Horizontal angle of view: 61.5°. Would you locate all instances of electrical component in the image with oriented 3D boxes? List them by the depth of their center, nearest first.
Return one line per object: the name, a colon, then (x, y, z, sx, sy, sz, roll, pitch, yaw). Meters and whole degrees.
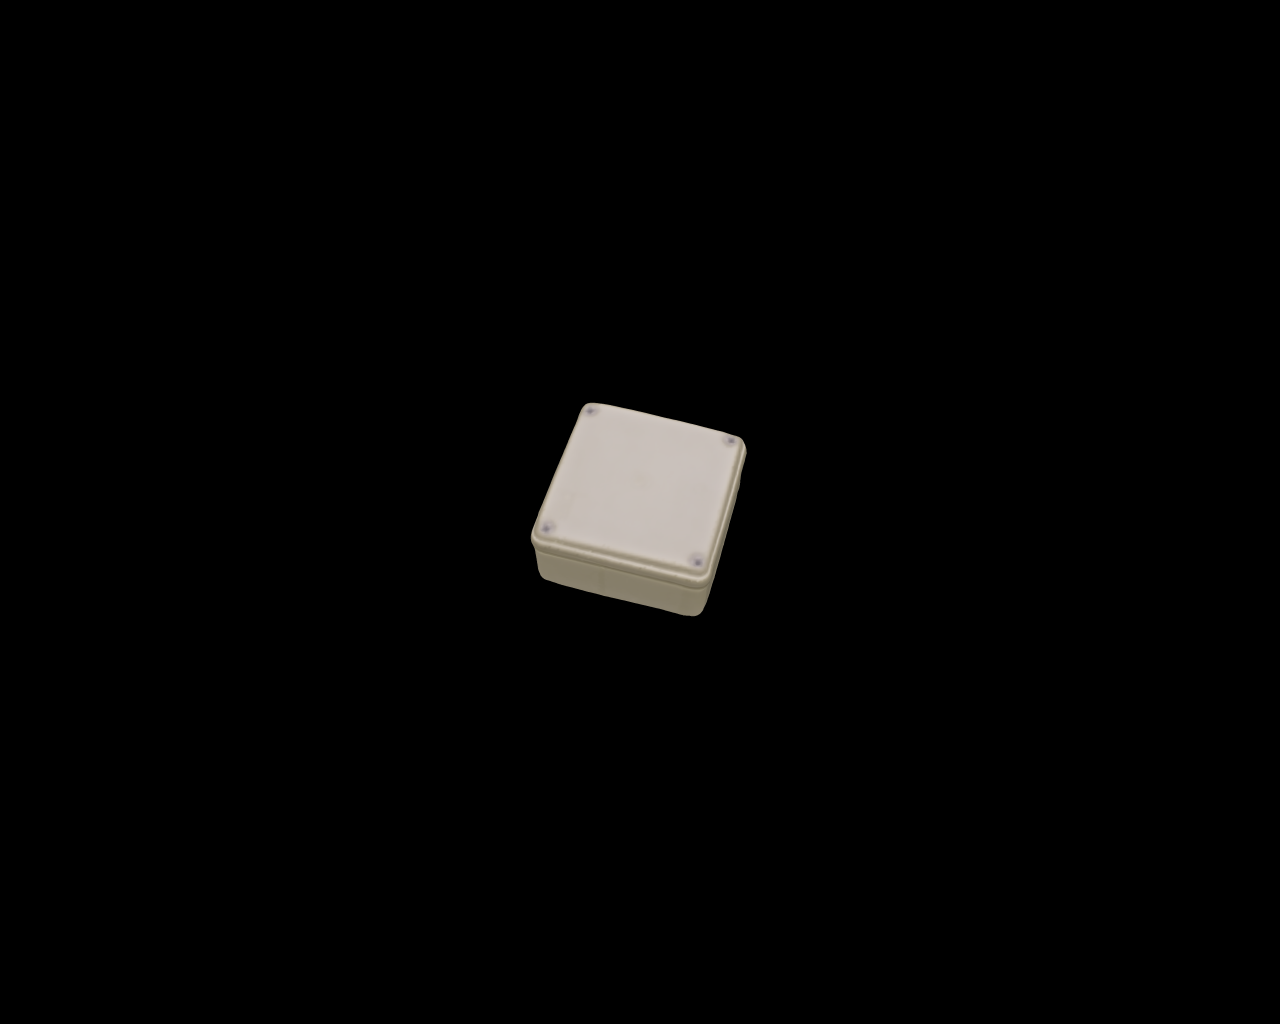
electrical component: (0.001, -0.003, 0.650, 0.109, 0.109, 0.056, 14, -32, 9)
